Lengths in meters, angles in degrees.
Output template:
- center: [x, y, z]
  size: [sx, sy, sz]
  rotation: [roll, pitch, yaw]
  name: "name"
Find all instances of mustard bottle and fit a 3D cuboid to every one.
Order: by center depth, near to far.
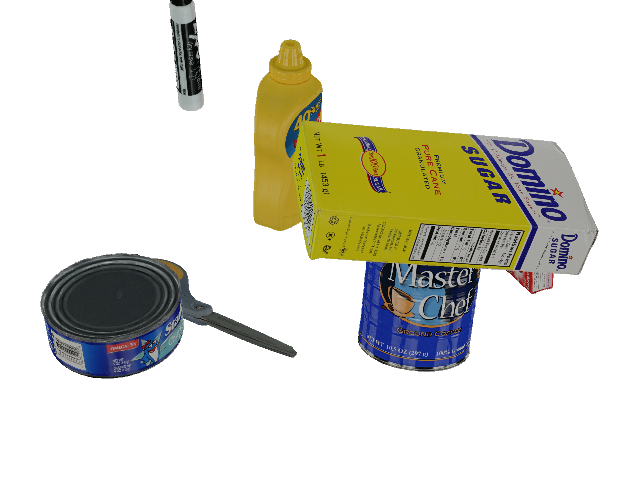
- center: [-0.032, -0.111, 1.067]
  size: [0.058, 0.192, 0.096]
  rotation: [19, 40, 21]
  name: "mustard bottle"

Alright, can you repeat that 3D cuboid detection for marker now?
- center: [-0.094, -0.141, 0.745]
  size: [0.020, 0.020, 0.121]
  rotation: [0, -41, -1]
  name: "marker"

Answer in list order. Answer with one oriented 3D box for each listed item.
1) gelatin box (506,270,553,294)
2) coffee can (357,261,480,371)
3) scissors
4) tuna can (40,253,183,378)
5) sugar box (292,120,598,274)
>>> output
- center: [0.215, 0.000, 1.121]
  size: [0.030, 0.089, 0.073]
  rotation: [-14, 30, -16]
  name: "gelatin box"
- center: [0.090, 0.030, 0.943]
  size: [0.103, 0.140, 0.103]
  rotation: [4, 22, -2]
  name: "coffee can"
- center: [-0.098, 0.051, 0.884]
  size: [0.202, 0.016, 0.096]
  rotation: [13, 24, 16]
  name: "scissors"
- center: [-0.128, 0.046, 0.664]
  size: [0.086, 0.034, 0.086]
  rotation: [0, 35, 0]
  name: "tuna can"
- center: [0.075, -0.028, 0.669]
  size: [0.176, 0.048, 0.093]
  rotation: [1, 43, -10]
  name: "sugar box"
